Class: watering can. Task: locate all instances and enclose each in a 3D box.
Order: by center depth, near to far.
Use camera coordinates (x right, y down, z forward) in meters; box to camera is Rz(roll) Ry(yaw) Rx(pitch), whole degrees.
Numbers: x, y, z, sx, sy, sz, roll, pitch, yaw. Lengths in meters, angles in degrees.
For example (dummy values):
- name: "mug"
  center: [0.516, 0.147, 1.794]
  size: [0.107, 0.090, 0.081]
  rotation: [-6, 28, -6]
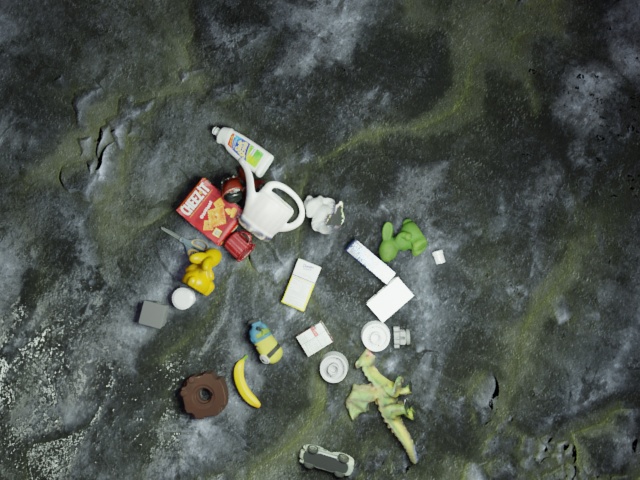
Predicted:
- name: "watering can"
  center: [-0.215, -0.130, 1.873]
  size: [0.344, 0.105, 0.223]
  rotation: [37, 96, -28]

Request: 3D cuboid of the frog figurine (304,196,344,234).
- name: "frog figurine"
  center: [0.006, -0.096, 1.916]
  size: [0.160, 0.121, 0.138]
  rotation: [16, 78, 39]

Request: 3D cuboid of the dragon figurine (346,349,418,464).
- name: "dragon figurine"
  center: [0.215, 0.604, 1.870]
  size: [0.242, 0.122, 0.412]
  rotation: [-7, 85, 20]
